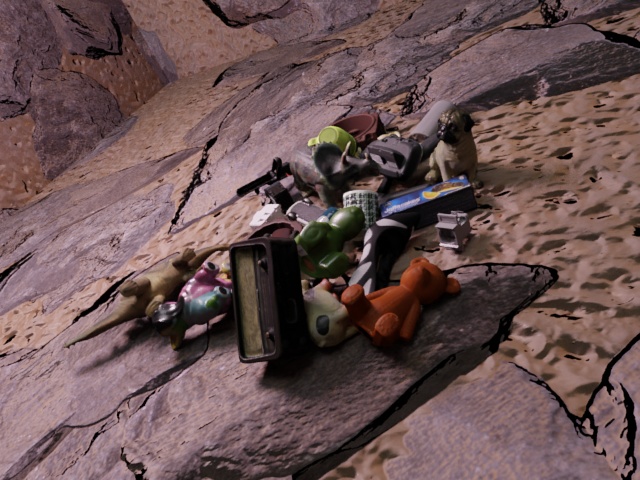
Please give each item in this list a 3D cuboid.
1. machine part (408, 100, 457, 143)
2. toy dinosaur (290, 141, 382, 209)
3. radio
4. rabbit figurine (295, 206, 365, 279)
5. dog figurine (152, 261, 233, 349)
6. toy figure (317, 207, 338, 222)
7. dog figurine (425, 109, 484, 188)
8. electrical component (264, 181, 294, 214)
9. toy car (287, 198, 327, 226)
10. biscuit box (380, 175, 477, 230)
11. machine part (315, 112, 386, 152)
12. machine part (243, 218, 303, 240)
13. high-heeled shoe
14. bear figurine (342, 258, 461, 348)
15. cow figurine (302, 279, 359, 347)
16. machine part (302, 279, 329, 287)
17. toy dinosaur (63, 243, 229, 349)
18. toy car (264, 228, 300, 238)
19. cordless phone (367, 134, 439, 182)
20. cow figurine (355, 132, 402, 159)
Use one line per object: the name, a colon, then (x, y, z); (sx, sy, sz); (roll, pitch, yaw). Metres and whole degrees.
machine part: (0.306, -0.303, 1.452); (0.079, 0.079, 0.243); (5, 45, 42)
toy dinosaur: (-0.011, -0.189, 1.416); (0.131, 0.192, 0.405); (-37, 34, -19)
radio: (-0.097, 0.110, 0.999); (0.073, 0.229, 0.131); (-2, -9, -44)
rabbit figurine: (0.028, 0.003, 1.124); (0.170, 0.121, 0.159); (-42, -1, -26)
dog figurine: (-0.261, 0.149, 1.192); (0.219, 0.191, 0.108); (-43, 62, 23)
toy figure: (-0.003, -0.004, 1.232); (0.154, 0.057, 0.064); (-55, 25, -7)
dog figurine: (0.297, -0.222, 1.213); (0.121, 0.190, 0.172); (-19, 32, -8)
electrical component: (-0.116, -0.122, 1.512); (0.048, 0.074, 0.119); (-32, 28, -8)
toy car: (-0.011, -0.052, 1.343); (0.073, 0.056, 0.202); (-44, 39, -17)
biscuit box: (0.236, -0.074, 1.181); (0.203, 0.062, 0.059); (-19, 31, 12)
machine part: (0.091, -0.293, 1.593); (0.202, 0.087, 0.201); (-16, 33, 20)
machine part: (-0.116, 0.017, 1.321); (0.179, 0.056, 0.179); (-18, 33, 12)
high-heeled shoe: (0.142, 0.035, 1.078); (0.249, 0.086, 0.145); (-40, 34, -10)
bear figurine: (0.149, 0.096, 0.943); (0.196, 0.131, 0.120); (-40, 58, -12)
cow figurine: (-0.018, 0.139, 1.045); (0.127, 0.085, 0.195); (-33, 36, -11)
machine part: (-0.049, 0.099, 1.169); (0.139, 0.039, 0.084); (-10, 27, 29)
toy dinosaur: (-0.412, 0.130, 1.298); (0.471, 0.105, 0.198); (-31, 5, -15)
toy car: (-0.099, 0.054, 1.183); (0.089, 0.053, 0.202); (-6, 45, 19)
cordless phone: (0.226, -0.232, 1.344); (0.184, 0.088, 0.147); (-35, 32, -17)
cow figurine: (0.149, -0.228, 1.441); (0.167, 0.098, 0.068); (-15, 39, 20)
